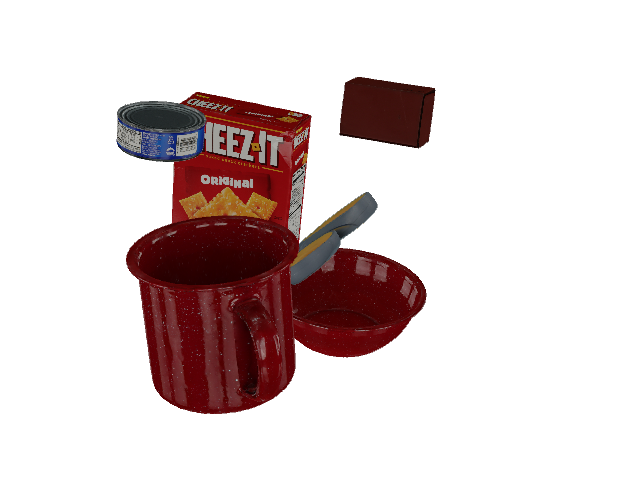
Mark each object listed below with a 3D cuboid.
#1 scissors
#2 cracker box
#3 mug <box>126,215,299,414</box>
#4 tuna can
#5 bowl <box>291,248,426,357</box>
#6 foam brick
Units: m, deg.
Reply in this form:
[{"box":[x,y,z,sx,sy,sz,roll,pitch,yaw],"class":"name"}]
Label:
[{"box":[-0.036,0.031,0.806,0.202,0.016,0.096,-38,8,28],"class":"scissors"},{"box":[-0.107,-0.070,1.395,0.164,0.214,0.072,13,27,14],"class":"cracker box"},{"box":[-0.050,0.045,0.578,0.093,0.081,0.117,-16,27,-26],"class":"mug"},{"box":[-0.155,-0.106,1.036,0.086,0.034,0.086,6,24,-3],"class":"tuna can"},{"box":[0.021,0.067,1.050,0.162,0.055,0.162,3,27,-2],"class":"bowl"},{"box":[0.062,-0.120,0.995,0.078,0.051,0.053,11,17,15],"class":"foam brick"}]
